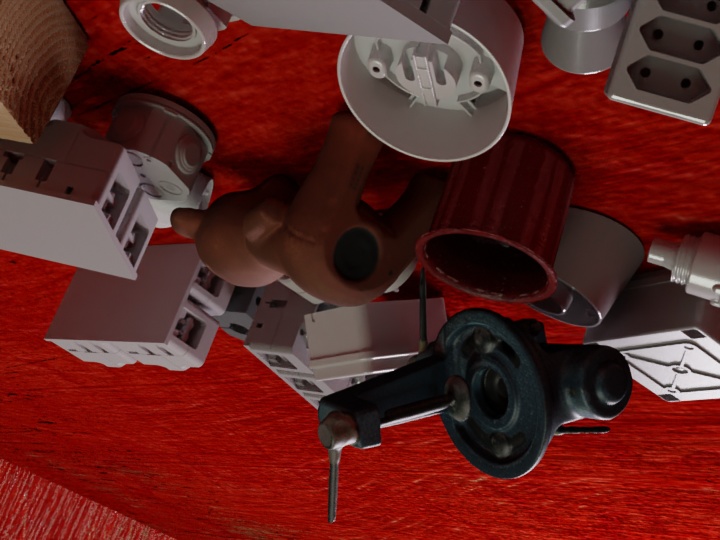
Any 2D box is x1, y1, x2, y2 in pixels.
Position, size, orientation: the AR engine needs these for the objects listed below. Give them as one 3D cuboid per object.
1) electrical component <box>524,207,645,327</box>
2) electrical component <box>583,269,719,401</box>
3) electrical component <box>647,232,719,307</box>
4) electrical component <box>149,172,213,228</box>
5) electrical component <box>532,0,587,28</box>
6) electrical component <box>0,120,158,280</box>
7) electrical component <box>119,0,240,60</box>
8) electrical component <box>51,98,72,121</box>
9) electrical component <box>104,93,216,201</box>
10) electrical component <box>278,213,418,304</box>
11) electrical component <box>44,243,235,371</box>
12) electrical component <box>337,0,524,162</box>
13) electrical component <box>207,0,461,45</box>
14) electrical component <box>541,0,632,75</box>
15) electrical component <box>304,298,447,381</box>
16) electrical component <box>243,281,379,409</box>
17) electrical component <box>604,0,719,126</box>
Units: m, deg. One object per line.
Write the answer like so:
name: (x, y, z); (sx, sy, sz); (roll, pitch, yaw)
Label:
electrical component: (0.145, -0.004, 0.775); (0.099, 0.064, 0.099); (29, 166, 8)
electrical component: (0.242, 0.049, 0.794); (0.109, 0.056, 0.109); (32, 153, -27)
electrical component: (0.222, -0.005, 0.709); (0.062, 0.048, 0.048); (18, 157, 21)
electrical component: (-0.165, -0.060, 0.890); (0.077, 0.043, 0.079); (19, 157, 1)
electrical component: (0.066, -0.159, 0.429); (0.100, 0.099, 0.048); (34, 124, -28)
electrical component: (-0.253, -0.062, 0.789); (0.186, 0.060, 0.105); (12, 153, 12)
electrical component: (-0.102, -0.158, 0.611); (0.058, 0.057, 0.078); (1, 150, 37)
electrical component: (-0.256, -0.110, 0.836); (0.045, 0.055, 0.045); (16, 157, 7)
electrical component: (-0.153, -0.091, 0.803); (0.080, 0.051, 0.080); (16, 156, 7)
electrical component: (0.000, 0.000, 0.880); (0.074, 0.052, 0.138); (35, 152, -31)
electrical component: (-0.213, 0.037, 1.059); (0.186, 0.105, 0.060); (-1, 149, 40)
electrical component: (0.040, -0.113, 0.588); (0.099, 0.064, 0.099); (16, 156, 7)
electrical component: (-0.029, -0.156, 0.498); (0.089, 0.061, 0.150); (21, 178, -44)
electrical component: (0.110, -0.129, 0.523); (0.045, 0.045, 0.055); (12, 155, 17)
electrical component: (0.017, 0.059, 0.924); (0.113, 0.057, 0.078); (-2, 172, -44)
electrical component: (-0.031, 0.068, 1.005); (0.062, 0.089, 0.150); (4, 152, 32)
electrical component: (0.148, -0.116, 0.500); (0.047, 0.083, 0.075); (17, -165, 6)
